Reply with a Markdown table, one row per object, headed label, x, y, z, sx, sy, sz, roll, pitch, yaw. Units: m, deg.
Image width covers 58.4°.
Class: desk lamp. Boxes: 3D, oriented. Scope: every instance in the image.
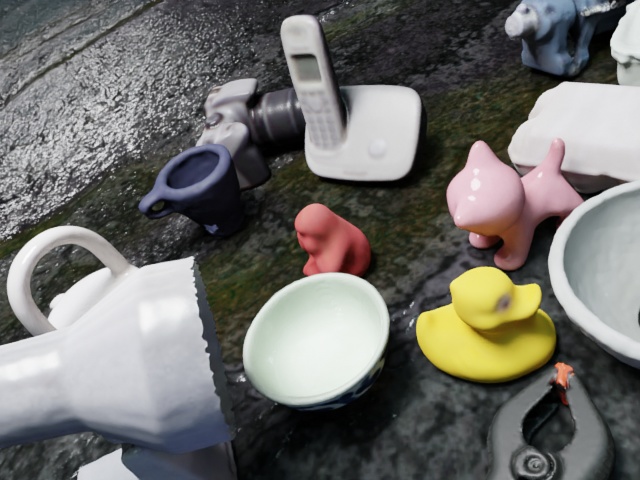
| label | x | y | z | sx | sy | sz | roll | pitch | yaw |
| --- | --- | --- | --- | --- | --- | --- | --- | --- | --- |
| desk lamp | -0.132 | 0.127 | 0.390 | 0.203 | 0.214 | 0.117 | -25 | 41 | 1 |

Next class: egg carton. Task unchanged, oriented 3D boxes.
| label | x | y | z | sx | sy | sz | roll | pitch | yaw |
| --- | --- | --- | --- | --- | --- | --- | --- | --- | --- |
| egg carton | 0.260 | -0.092 | 0.532 | 0.149 | 0.070 | 0.107 | 16 | 56 | 38 |

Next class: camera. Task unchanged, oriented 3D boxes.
| label | x | y | z | sx | sy | sz | roll | pitch | yaw |
| --- | --- | --- | --- | --- | --- | --- | --- | --- | --- |
| camera | -0.078 | -0.151 | 0.738 | 0.136 | 0.101 | 0.143 | -9 | 44 | 19 |

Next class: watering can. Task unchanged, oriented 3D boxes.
| label | x | y | z | sx | sy | sz | roll | pitch | yaw |
| --- | --- | --- | --- | --- | --- | --- | --- | --- | --- |
| watering can | -0.175 | 0.068 | 0.488 | 0.172 | 0.194 | 0.101 | -9 | 44 | 18 |

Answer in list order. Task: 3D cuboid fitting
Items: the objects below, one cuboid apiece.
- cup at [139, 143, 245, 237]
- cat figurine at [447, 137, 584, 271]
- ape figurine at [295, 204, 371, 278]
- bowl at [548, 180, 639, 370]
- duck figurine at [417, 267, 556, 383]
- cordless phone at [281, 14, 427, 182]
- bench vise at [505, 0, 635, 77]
| label | x | y | z | sx | sy | sz | roll | pitch | yaw |
| --- | --- | --- | --- | --- | --- | --- | --- | --- | --- |
| cup | -0.138 | -0.042 | 0.659 | 0.118 | 0.095 | 0.091 | -35 | 42 | -10 |
| cat figurine | 0.161 | -0.039 | 0.489 | 0.128 | 0.118 | 0.067 | -31 | 41 | -6 |
| ape figurine | 0.005 | 0.002 | 0.545 | 0.076 | 0.092 | 0.077 | -16 | 42 | 12 |
| bowl | 0.251 | 0.034 | 0.401 | 0.167 | 0.075 | 0.167 | -14 | 42 | 13 |
| duck figurine | 0.121 | 0.057 | 0.434 | 0.104 | 0.086 | 0.077 | -6 | 45 | 21 |
| cordless phone | 0.034 | -0.154 | 0.621 | 0.147 | 0.185 | 0.094 | 6 | 50 | 31 |
| bench vise | 0.291 | -0.304 | 0.620 | 0.121 | 0.220 | 0.208 | 18 | 57 | 39 |
